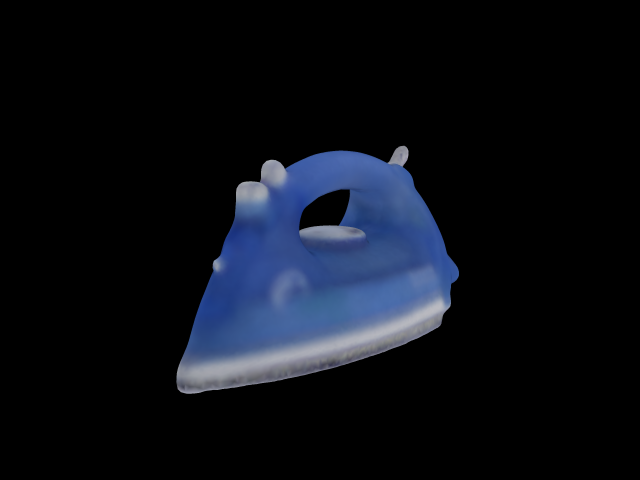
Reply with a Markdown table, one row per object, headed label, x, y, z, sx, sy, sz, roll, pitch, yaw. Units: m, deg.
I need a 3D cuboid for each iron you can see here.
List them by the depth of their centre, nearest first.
| label | x | y | z | sx | sy | sz | roll | pitch | yaw |
| --- | --- | --- | --- | --- | --- | --- | --- | --- | --- |
| iron | 0.004 | 0.001 | 0.400 | 0.118 | 0.141 | 0.259 | 5 | 8 | 36 |
